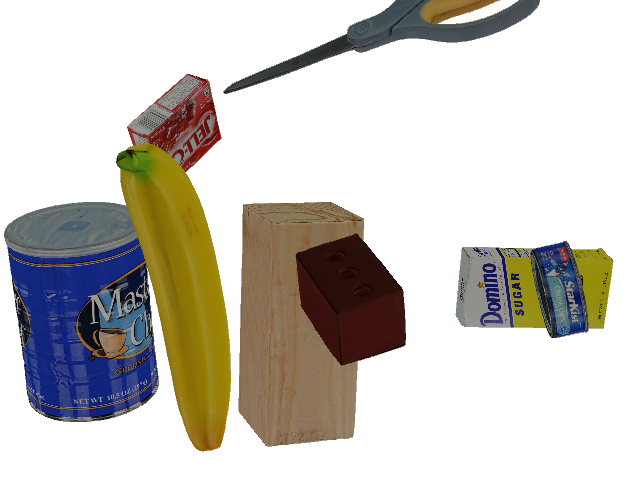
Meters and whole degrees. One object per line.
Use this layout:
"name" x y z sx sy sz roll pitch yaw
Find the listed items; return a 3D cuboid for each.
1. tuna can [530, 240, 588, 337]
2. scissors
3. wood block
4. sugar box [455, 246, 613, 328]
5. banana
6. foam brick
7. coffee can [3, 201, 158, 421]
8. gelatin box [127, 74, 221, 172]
"tuna can" 0.218 0.045 0.977 0.034 0.086 0.086 -12 -1 6
"scissors" 0.037 -0.144 0.672 0.202 0.096 0.016 -8 -41 21
"wood block" -0.020 0.074 0.988 0.090 0.206 0.091 -2 13 -20
"sugar box" 0.256 0.057 1.284 0.176 0.093 0.048 -1 19 -7
"banana" -0.079 0.023 0.580 0.037 0.198 0.069 -1 34 16
"foam brick" 0.021 0.042 0.772 0.053 0.051 0.078 -17 39 -18
"coffee can" -0.181 0.053 0.819 0.103 0.140 0.103 -2 21 0
"gelatin box" -0.133 -0.100 0.993 0.030 0.073 0.089 26 56 26
